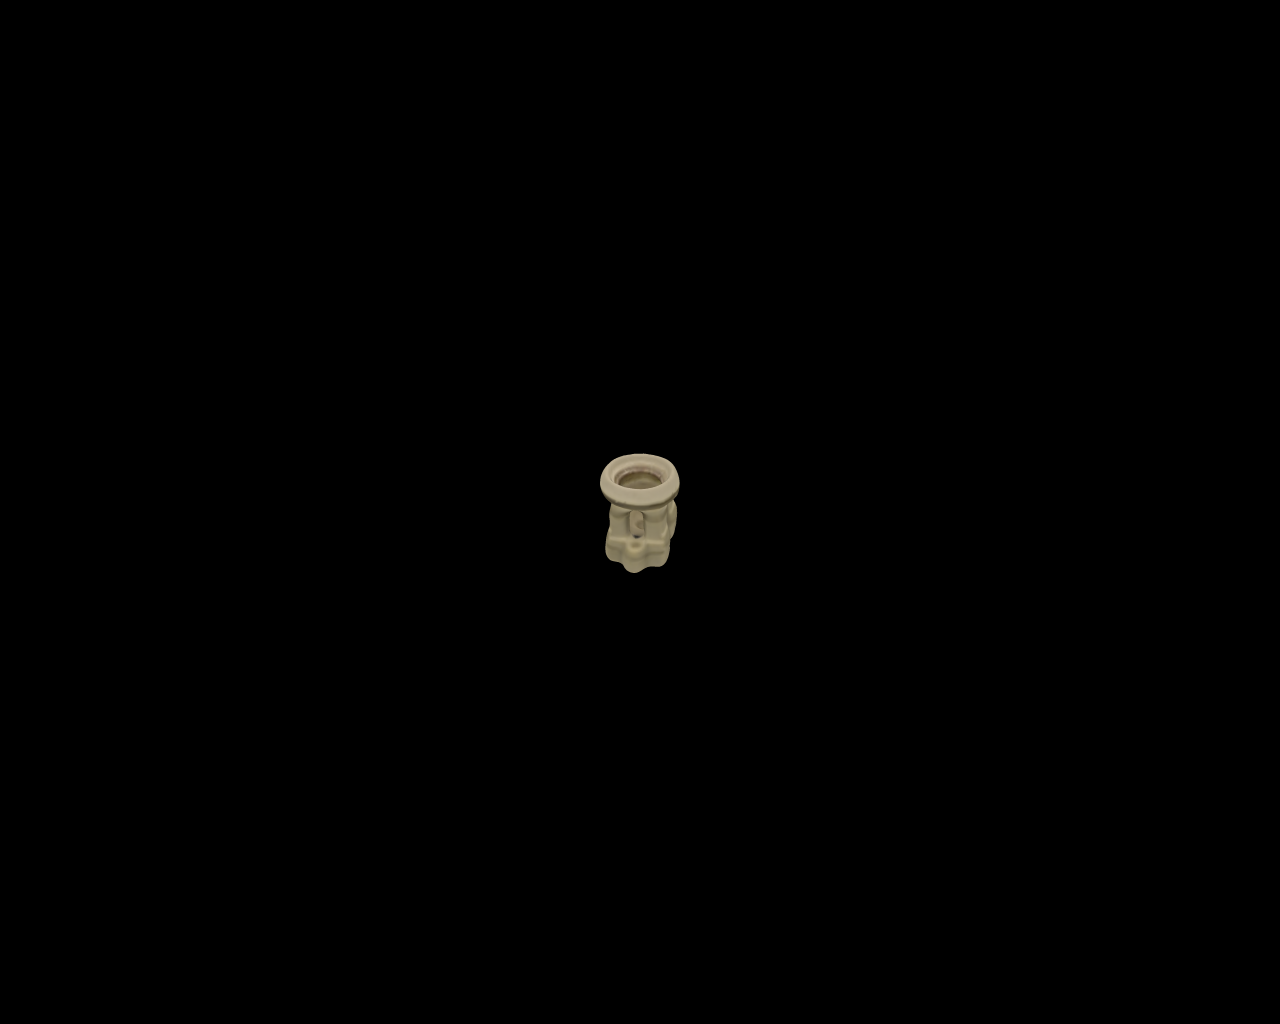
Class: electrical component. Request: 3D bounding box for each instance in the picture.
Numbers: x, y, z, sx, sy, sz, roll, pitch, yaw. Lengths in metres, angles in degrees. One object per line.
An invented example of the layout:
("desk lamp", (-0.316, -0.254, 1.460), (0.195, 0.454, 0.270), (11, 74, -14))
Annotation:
("electrical component", (0.001, -0.003, 0.650), (0.048, 0.055, 0.066), (6, 37, 8))
